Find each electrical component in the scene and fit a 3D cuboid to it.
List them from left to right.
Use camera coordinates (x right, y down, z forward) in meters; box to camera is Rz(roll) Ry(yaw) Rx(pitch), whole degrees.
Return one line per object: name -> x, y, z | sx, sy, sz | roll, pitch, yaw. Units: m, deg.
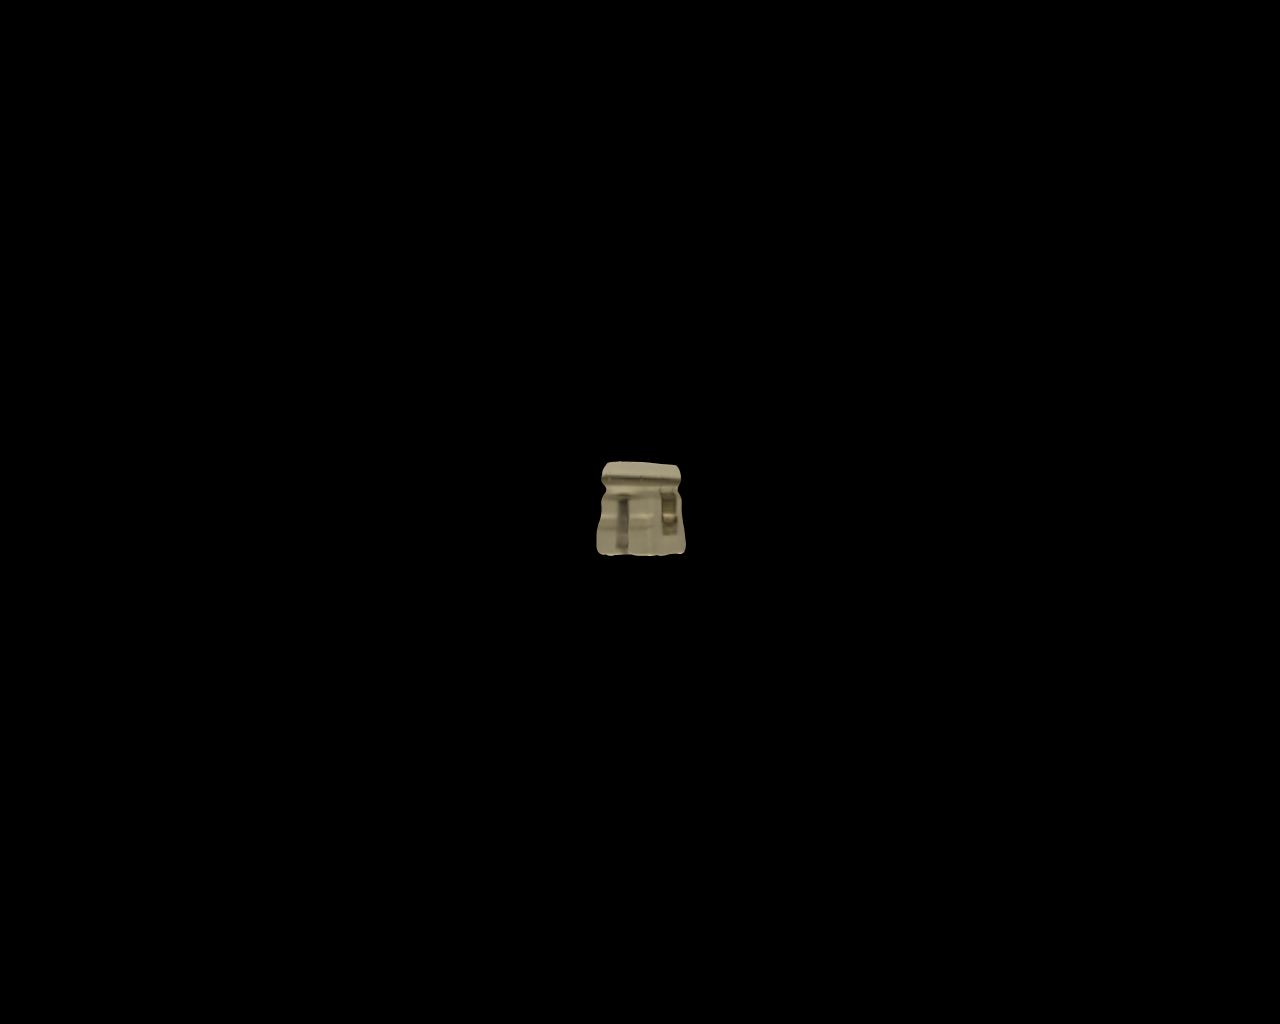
electrical component -> 0.001, -0.003, 0.650 | 0.066, 0.055, 0.048 | 0, 0, 37
